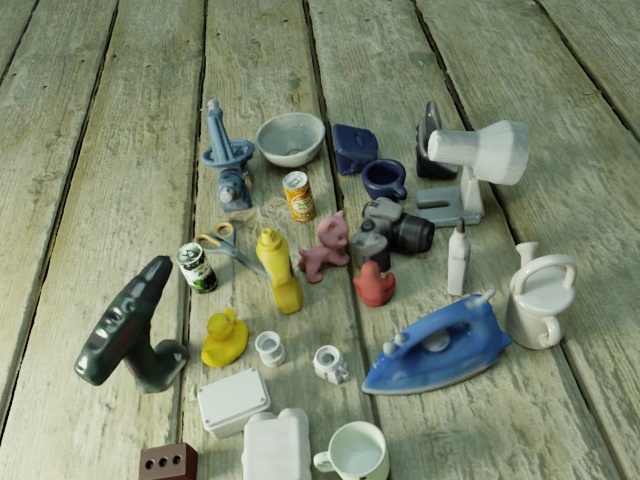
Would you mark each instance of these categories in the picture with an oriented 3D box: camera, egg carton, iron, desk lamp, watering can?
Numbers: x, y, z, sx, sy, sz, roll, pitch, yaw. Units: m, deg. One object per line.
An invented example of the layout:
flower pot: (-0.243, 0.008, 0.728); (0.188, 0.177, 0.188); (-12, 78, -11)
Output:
camera: (0.145, -0.014, 1.114); (0.136, 0.101, 0.143); (15, 54, 22)
egg carton: (-0.066, 0.335, 0.881); (0.107, 0.069, 0.150); (-9, 49, 3)
iron: (0.180, 0.164, 0.930); (0.258, 0.142, 0.118); (-23, 50, -8)
desk lamp: (0.288, -0.130, 1.110); (0.203, 0.214, 0.118); (-6, 49, 6)
watering can: (0.355, 0.081, 0.930); (0.101, 0.194, 0.172); (-24, 50, -9)

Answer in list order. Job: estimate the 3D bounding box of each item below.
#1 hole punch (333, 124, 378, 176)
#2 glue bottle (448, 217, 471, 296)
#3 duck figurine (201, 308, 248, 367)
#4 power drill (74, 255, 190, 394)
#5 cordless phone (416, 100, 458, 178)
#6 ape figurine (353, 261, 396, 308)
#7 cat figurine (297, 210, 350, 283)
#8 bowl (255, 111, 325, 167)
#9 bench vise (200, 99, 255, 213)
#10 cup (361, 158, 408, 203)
hole punch: (0.082, -0.214, 1.304); (0.101, 0.091, 0.108); (-11, 49, 2)
glue bottle: (0.247, 0.021, 1.016); (0.037, 0.173, 0.078); (6, 52, 16)
duck figurine: (-0.179, 0.171, 1.032); (0.077, 0.086, 0.105); (19, 56, 25)
power drill: (-0.303, 0.164, 0.981); (0.075, 0.209, 0.230); (20, 57, 26)
cordless phone: (0.249, -0.238, 1.228); (0.094, 0.185, 0.147); (-4, 50, 8)
ape figurine: (0.098, 0.074, 1.055); (0.077, 0.092, 0.076); (9, 52, 18)
cat figurine: (0.010, 0.004, 1.115); (0.128, 0.118, 0.067); (-33, 52, -17)
bowl: (-0.064, -0.225, 1.352); (0.167, 0.075, 0.167); (-6, 49, 7)
bench vise: (-0.194, -0.183, 1.246); (0.121, 0.220, 0.207); (-22, 49, -8)
cup: (0.144, -0.101, 1.193); (0.092, 0.095, 0.117); (-32, 51, -15)
